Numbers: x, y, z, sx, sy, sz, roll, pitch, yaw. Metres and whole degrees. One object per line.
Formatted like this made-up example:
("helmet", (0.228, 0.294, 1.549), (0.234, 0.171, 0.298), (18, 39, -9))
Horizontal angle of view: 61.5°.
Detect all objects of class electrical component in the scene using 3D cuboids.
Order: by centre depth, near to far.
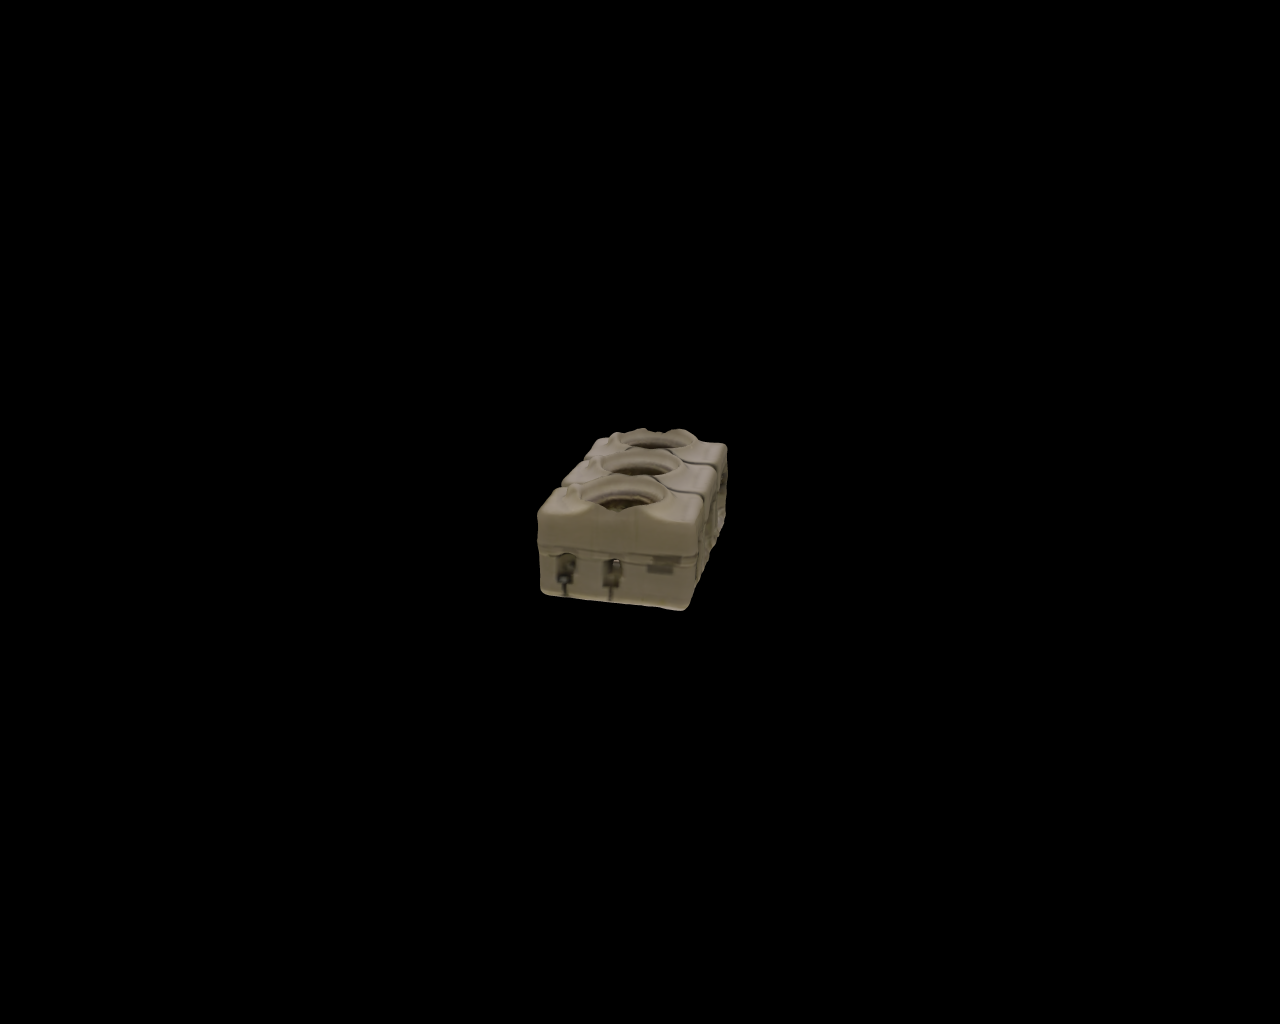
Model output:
("electrical component", (0.001, -0.003, 0.650), (0.089, 0.061, 0.150), (4, 21, 11))
